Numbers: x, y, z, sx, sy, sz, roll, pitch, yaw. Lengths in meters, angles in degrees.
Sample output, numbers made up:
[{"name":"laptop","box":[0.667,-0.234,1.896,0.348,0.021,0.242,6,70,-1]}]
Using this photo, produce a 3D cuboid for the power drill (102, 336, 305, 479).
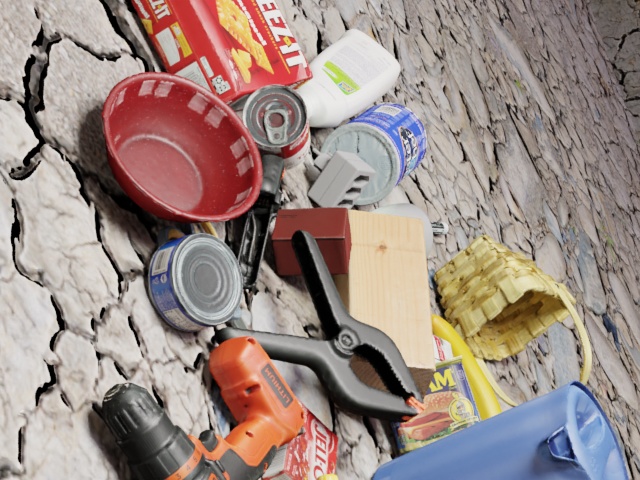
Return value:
[{"name":"power drill","box":[-0.089,0.158,0.878,0.184,0.057,0.187,60,29,-15]}]

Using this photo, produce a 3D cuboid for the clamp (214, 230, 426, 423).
[{"name":"clamp","box":[0.017,0.093,1.024,0.210,0.036,0.164,35,50,-8]}]

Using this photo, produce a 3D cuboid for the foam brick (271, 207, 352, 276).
[{"name":"foam brick","box":[-0.007,0.001,1.122,0.053,0.078,0.051,-79,165,-49]}]

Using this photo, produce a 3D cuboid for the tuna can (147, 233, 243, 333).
[{"name":"tuna can","box":[-0.109,0.037,0.946,0.086,0.034,0.086,18,64,-44]}]

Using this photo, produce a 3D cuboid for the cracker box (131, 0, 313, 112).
[{"name":"cracker box","box":[-0.104,-0.228,1.174,0.164,0.072,0.213,63,26,-2]}]

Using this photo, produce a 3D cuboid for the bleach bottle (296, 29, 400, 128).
[{"name":"bleach bottle","box":[0.016,-0.202,1.372,0.102,0.068,0.250,38,32,7]}]

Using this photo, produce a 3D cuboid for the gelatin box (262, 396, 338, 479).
[{"name":"gelatin box","box":[-0.016,0.202,0.997,0.073,0.030,0.089,48,31,-30]}]

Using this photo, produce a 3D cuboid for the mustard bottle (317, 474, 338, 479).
[{"name":"mustard bottle","box":[0.016,0.299,0.919,0.096,0.058,0.191,22,54,-47]}]

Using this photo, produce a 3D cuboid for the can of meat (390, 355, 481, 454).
[{"name":"can of meat","box":[0.122,0.184,1.187,0.057,0.102,0.084,69,3,-79]}]

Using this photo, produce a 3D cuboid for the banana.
[{"name":"banana","box":[0.194,0.179,1.380,0.198,0.037,0.069,61,5,2]}]

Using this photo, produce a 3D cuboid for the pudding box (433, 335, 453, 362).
[{"name":"pudding box","box":[0.125,0.156,1.288,0.113,0.039,0.090,26,46,-48]}]

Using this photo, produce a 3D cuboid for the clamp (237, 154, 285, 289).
[{"name":"clamp","box":[-0.057,-0.044,1.076,0.039,0.120,0.171,15,37,-7]}]

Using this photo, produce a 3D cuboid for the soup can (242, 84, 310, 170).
[{"name":"soup can","box":[-0.045,-0.118,1.145,0.102,0.068,0.068,82,-12,-79]}]

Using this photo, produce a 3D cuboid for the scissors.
[{"name":"scissors","box":[-0.097,0.061,0.994,0.096,0.016,0.202,-4,70,-60]}]

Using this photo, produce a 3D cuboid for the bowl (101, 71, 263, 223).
[{"name":"bowl","box":[-0.134,-0.073,0.970,0.161,0.055,0.162,21,48,-26]}]

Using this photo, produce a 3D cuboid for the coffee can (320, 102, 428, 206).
[{"name":"coffee can","box":[0.069,-0.111,1.349,0.103,0.103,0.140,61,26,-6]}]

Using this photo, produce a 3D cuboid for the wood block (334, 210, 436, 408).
[{"name":"wood block","box":[0.066,0.076,1.156,0.090,0.090,0.206,7,48,-7]}]

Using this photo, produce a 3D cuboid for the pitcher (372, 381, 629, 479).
[{"name":"pitcher","box":[0.182,0.245,1.078,0.149,0.243,0.145,55,28,-18]}]

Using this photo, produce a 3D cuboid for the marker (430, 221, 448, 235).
[{"name":"marker","box":[0.150,-0.018,1.507,0.120,0.020,0.020,3,65,-60]}]
